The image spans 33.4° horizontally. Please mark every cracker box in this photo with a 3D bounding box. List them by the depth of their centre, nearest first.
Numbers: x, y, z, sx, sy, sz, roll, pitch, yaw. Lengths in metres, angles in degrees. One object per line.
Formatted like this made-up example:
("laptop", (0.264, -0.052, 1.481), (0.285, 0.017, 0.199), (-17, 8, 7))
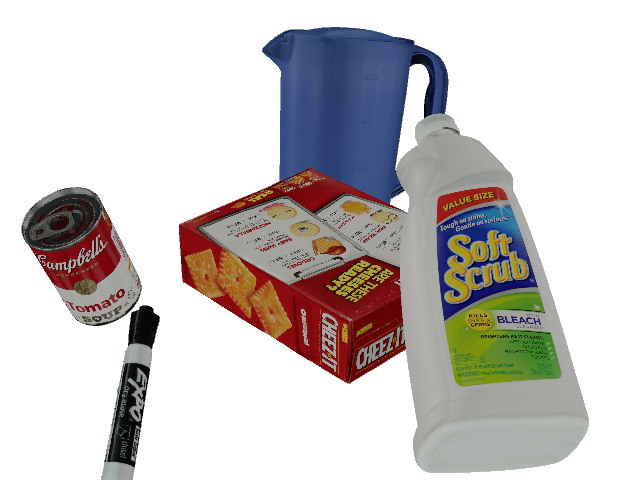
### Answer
("cracker box", (0.006, 0.023, 0.931), (0.163, 0.072, 0.214), (-26, 39, -37))

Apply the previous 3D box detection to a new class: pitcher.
("pitcher", (0.029, -0.092, 1.080), (0.149, 0.243, 0.144), (13, 17, 33))

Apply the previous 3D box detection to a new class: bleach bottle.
("bleach bottle", (0.089, 0.019, 0.679), (0.102, 0.251, 0.068), (-1, -37, -11))

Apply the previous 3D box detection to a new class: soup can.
("soup can", (-0.197, 0.015, 0.889), (0.068, 0.068, 0.102), (0, -42, 16))

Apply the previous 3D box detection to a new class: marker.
("marker", (-0.118, 0.097, 0.666), (0.020, 0.121, 0.020), (4, -28, 2))
